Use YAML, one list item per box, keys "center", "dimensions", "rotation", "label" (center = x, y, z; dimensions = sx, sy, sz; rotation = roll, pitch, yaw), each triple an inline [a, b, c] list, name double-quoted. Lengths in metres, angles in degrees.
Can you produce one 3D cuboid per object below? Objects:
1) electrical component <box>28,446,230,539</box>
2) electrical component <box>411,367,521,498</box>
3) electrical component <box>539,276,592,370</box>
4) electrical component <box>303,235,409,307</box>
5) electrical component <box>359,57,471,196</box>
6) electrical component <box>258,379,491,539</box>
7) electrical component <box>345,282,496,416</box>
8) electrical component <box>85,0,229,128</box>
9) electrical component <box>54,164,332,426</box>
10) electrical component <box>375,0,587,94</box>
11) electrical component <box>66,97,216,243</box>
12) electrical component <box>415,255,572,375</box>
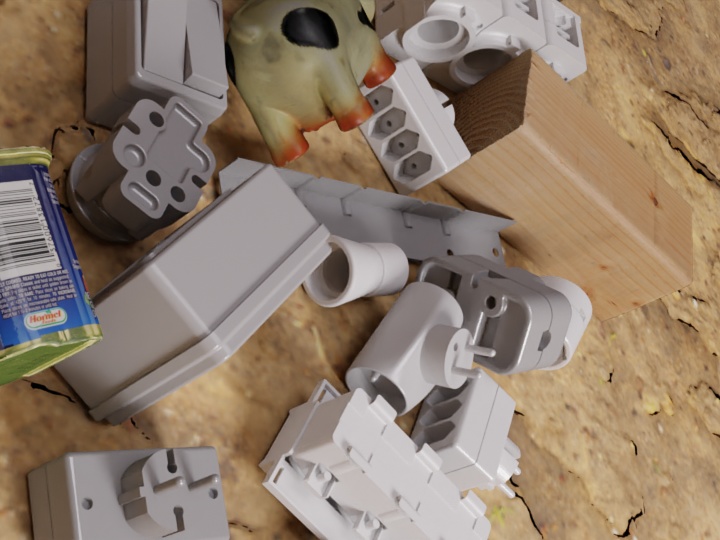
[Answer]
- center: [-0.095, 0.104, 0.493]
  dimensions: [0.083, 0.076, 0.047]
  rotation: [6, 65, -44]
  label: "electrical component"
- center: [0.076, 0.115, 0.687]
  dimensions: [0.077, 0.047, 0.065]
  rotation: [44, 44, -20]
  label: "electrical component"
- center: [0.137, 0.040, 0.786]
  dimensions: [0.055, 0.055, 0.047]
  rotation: [47, 46, -17]
  label: "electrical component"
- center: [0.000, 0.000, 0.677]
  dimensions: [0.065, 0.044, 0.044]
  rotation: [-2, 70, -51]
  label: "electrical component"
- center: [0.043, -0.108, 0.775]
  dimensions: [0.076, 0.047, 0.083]
  rotation: [-35, 96, -49]
  label: "electrical component"
- center: [0.012, 0.126, 0.603]
  dimensions: [0.121, 0.063, 0.078]
  rotation: [47, 43, -17]
  label: "electrical component"
- center: [0.043, 0.051, 0.656]
  dimensions: [0.077, 0.079, 0.043]
  rotation: [-53, 138, -36]
  label: "electrical component"
- center: [-0.114, -0.128, 0.612]
  dimensions: [0.062, 0.061, 0.096]
  rotation: [16, 58, -40]
  label: "electrical component"
- center: [-0.085, 0.012, 0.530]
  dimensions: [0.056, 0.109, 0.108]
  rotation: [52, 42, -9]
  label: "electrical component"
- center: [0.094, -0.182, 0.836]
  dimensions: [0.150, 0.089, 0.061]
  rotation: [21, 55, -38]
  label: "electrical component"
- center: [-0.118, -0.049, 0.568]
  dimensions: [0.058, 0.057, 0.078]
  rotation: [40, 45, -24]
  label: "electrical component"
- center: [0.088, 0.027, 0.711]
  dimensions: [0.059, 0.095, 0.053]
  rotation: [-3, 113, -47]
  label: "electrical component"
